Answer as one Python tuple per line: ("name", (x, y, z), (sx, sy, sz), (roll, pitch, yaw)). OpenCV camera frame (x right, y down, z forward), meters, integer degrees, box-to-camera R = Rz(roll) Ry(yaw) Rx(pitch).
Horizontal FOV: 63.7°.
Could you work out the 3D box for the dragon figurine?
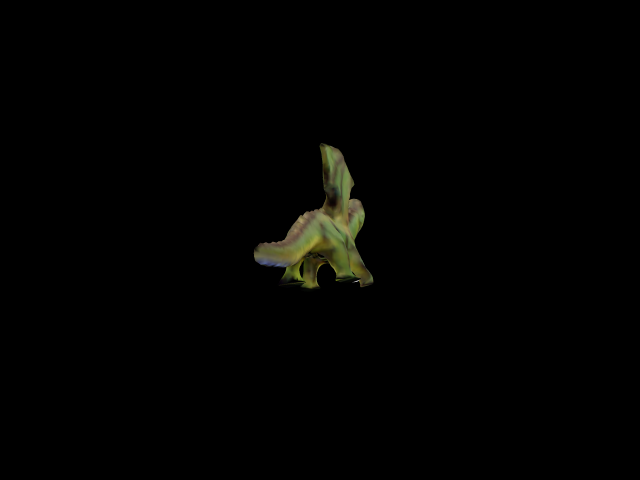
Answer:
("dragon figurine", (0.003, -0.043, 0.850), (0.122, 0.246, 0.406), (-5, -15, 19))
